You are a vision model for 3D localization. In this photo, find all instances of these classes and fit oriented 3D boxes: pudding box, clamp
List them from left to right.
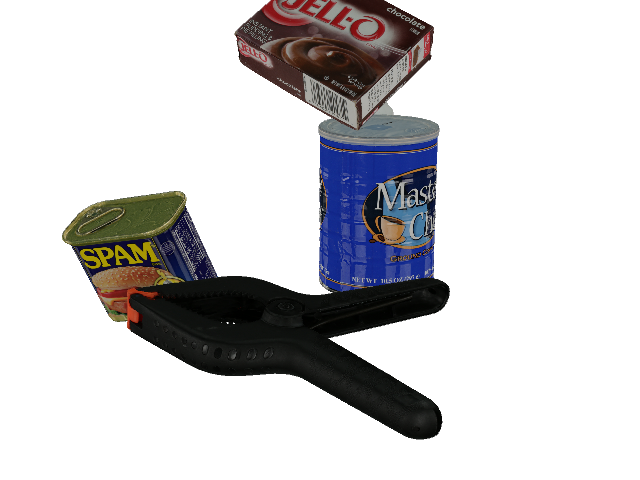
[{"bbox_3d":[-0.016,0.053,0.673,0.210,0.036,0.164,10,25,11],"label":"clamp"},{"bbox_3d":[0.010,-0.139,0.761,0.114,0.090,0.039,34,-25,21],"label":"pudding box"}]

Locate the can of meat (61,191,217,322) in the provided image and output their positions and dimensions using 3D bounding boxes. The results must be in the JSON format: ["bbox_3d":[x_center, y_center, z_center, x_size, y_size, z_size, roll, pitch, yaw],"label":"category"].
[{"bbox_3d":[-0.140,0.015,0.845,0.102,0.084,0.057,-6,33,25],"label":"can of meat"}]

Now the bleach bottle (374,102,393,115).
[{"bbox_3d":[0.050,-0.061,1.233,0.068,0.251,0.103,-2,23,-20],"label":"bleach bottle"}]

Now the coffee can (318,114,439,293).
[{"bbox_3d":[0.049,-0.031,0.925,0.103,0.140,0.103,0,17,0],"label":"coffee can"}]
